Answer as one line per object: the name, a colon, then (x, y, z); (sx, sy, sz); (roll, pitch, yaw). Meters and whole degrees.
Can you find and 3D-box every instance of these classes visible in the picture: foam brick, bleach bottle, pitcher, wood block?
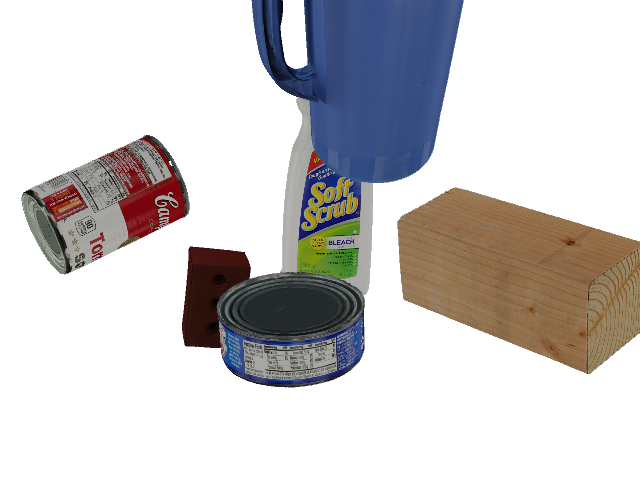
foam brick: (-0.094, 0.051, 0.951); (0.053, 0.078, 0.051); (4, 14, -11)
bleach bottle: (0.004, -0.062, 1.111); (0.102, 0.251, 0.068); (-2, 24, -2)
pitcher: (0.038, -0.162, 0.846); (0.149, 0.243, 0.144); (15, 48, 13)
wood block: (0.177, 0.029, 0.959); (0.090, 0.090, 0.206); (-28, 34, -36)

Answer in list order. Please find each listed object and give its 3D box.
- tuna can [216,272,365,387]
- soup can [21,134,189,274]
tuna can: (-0.017, 0.051, 0.621); (0.086, 0.034, 0.086); (-2, 23, 1)
soup can: (-0.156, -0.027, 0.778); (0.102, 0.068, 0.069); (-28, 13, -25)
